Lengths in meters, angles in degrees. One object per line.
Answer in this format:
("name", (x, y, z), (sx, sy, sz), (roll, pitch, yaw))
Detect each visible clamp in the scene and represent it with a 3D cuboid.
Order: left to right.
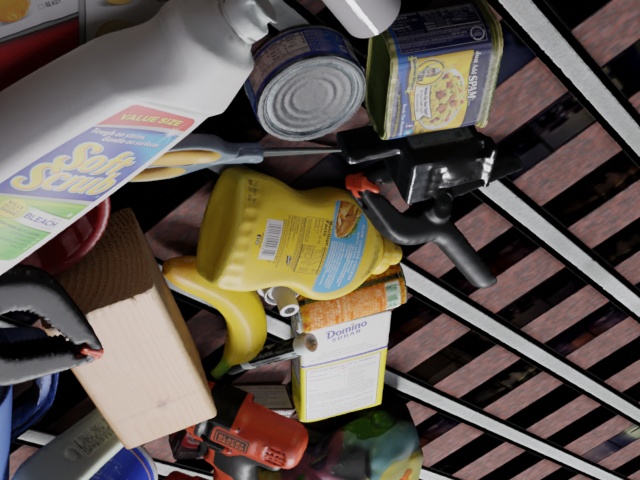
("clamp", (-0.249, 0.059, 0.727), (0.209, 0.036, 0.165), (28, 103, -39))
("clamp", (0.098, -0.020, 0.908), (0.171, 0.120, 0.039), (3, 178, -27))

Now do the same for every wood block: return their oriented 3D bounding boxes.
("wood block", (-0.162, 0.080, 0.895), (0.090, 0.090, 0.206), (-20, 142, -5))

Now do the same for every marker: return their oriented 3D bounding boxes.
("marker", (-0.051, 0.110, 1.022), (0.020, 0.020, 0.121), (17, 152, -42))

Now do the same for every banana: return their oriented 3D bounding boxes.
("banana", (-0.085, 0.064, 0.954), (0.069, 0.037, 0.198), (-38, 146, -17))

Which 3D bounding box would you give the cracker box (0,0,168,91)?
("cracker box", (-0.133, -0.175, 0.600), (0.164, 0.072, 0.214), (-13, 143, -12))

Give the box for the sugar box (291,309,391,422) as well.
("sugar box", (0.019, 0.116, 1.081), (0.093, 0.048, 0.176), (-12, 140, -11))

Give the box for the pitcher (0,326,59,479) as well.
("pitcher", (-0.314, 0.164, 0.906), (0.149, 0.145, 0.243), (16, 142, -1))

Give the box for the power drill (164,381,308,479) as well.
("power drill", (-0.116, 0.213, 1.053), (0.184, 0.057, 0.188), (23, 132, 5))

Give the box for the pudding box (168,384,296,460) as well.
("pudding box", (-0.094, 0.191, 1.124), (0.113, 0.039, 0.090), (1, 139, -28))

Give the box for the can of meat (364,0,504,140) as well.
("can of meat", (0.081, -0.124, 0.792), (0.084, 0.057, 0.102), (-11, 143, -11))

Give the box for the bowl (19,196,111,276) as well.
("bowl", (-0.232, -0.031, 0.747), (0.162, 0.055, 0.162), (-14, 144, -11))

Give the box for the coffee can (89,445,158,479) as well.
("coffee can", (-0.232, 0.255, 1.011), (0.103, 0.140, 0.103), (14, 130, 18))

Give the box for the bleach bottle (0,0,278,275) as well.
("bleach bottle", (-0.136, -0.069, 0.616), (0.251, 0.068, 0.102), (-32, 151, 18))

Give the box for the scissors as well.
("scissors", (-0.073, -0.061, 0.814), (0.096, 0.016, 0.201), (-16, 172, 36))

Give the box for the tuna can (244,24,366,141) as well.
("tuna can", (-0.010, -0.113, 0.777), (0.086, 0.034, 0.086), (-14, 144, -11))

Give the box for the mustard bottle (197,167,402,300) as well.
("mustard bottle", (-0.006, 0.001, 0.893), (0.191, 0.058, 0.096), (9, 99, -37))
